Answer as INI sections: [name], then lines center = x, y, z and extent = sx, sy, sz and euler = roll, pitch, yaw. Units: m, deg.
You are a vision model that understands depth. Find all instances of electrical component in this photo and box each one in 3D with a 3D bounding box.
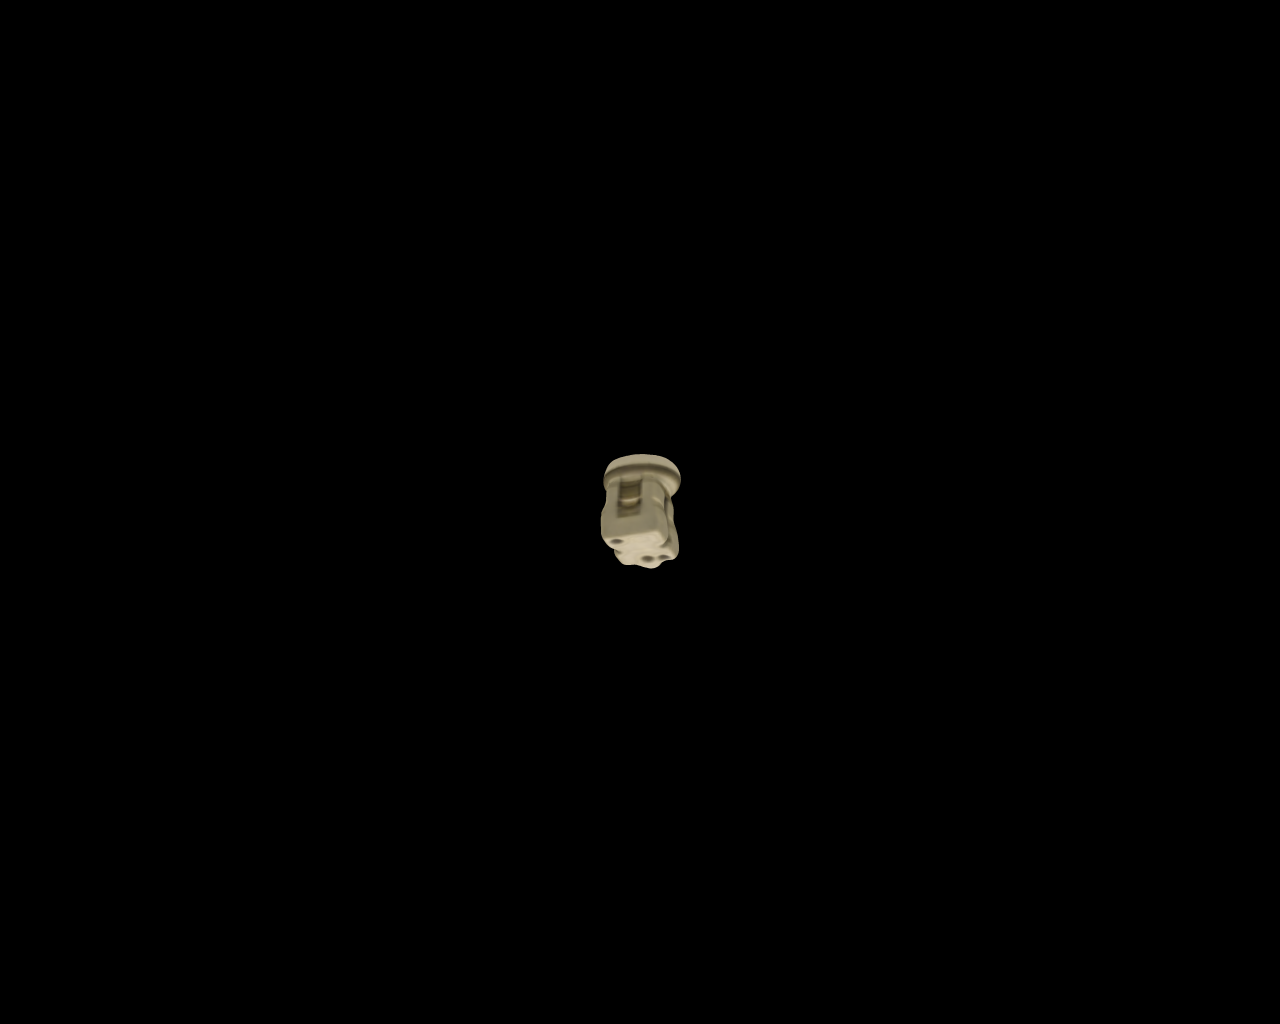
[electrical component]
center = 0.001, -0.003, 0.650
extent = 0.048, 0.055, 0.066
euler = -7, -27, 14
